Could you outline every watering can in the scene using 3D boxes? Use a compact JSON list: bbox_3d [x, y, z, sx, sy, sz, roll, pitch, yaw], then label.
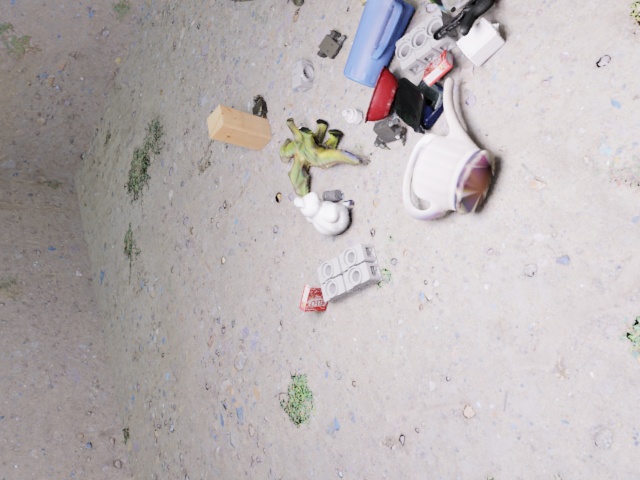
[{"bbox_3d":[0.307,-0.200,1.204,0.227,0.104,0.345,30,105,46],"label":"watering can"}]

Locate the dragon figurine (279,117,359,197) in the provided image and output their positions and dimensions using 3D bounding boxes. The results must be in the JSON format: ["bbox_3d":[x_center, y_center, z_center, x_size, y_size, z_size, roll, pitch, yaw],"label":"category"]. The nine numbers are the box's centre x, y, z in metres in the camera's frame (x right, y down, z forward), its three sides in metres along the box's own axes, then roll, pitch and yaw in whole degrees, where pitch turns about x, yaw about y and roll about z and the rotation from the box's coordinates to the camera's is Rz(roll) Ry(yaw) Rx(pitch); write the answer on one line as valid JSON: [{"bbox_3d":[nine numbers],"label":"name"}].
[{"bbox_3d":[-0.024,-0.239,1.616,0.418,0.123,0.237,49,136,44],"label":"dragon figurine"}]

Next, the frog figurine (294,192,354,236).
[{"bbox_3d":[0.004,-0.074,1.479,0.137,0.159,0.123,6,90,49],"label":"frog figurine"}]
